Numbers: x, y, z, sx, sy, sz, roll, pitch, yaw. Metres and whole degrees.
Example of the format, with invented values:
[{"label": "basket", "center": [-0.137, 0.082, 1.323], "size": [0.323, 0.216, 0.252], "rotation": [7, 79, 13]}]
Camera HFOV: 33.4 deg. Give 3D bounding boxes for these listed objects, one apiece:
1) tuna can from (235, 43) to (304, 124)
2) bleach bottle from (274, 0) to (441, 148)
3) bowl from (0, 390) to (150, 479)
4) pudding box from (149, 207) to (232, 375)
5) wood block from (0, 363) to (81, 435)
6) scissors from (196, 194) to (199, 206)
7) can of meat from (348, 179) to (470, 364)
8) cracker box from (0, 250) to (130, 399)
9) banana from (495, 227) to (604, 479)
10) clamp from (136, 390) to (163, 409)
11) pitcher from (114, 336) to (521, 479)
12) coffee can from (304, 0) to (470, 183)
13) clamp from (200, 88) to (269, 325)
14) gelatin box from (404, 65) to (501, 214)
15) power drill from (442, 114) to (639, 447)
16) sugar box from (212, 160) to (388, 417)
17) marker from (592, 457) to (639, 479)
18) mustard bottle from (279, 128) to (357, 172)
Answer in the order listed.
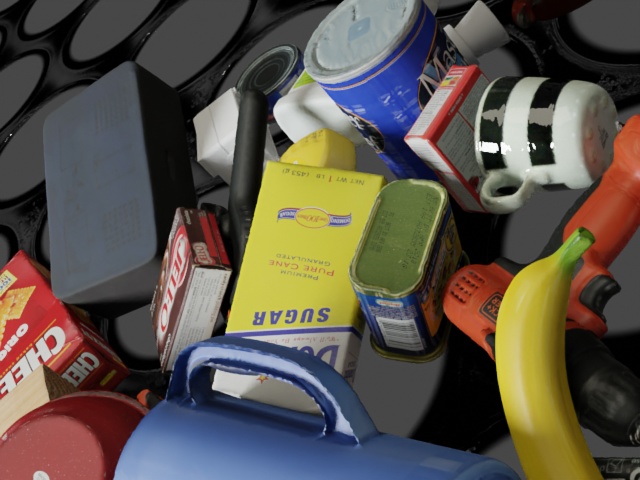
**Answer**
[{"label": "tuna can", "center": [-0.046, -0.160, 1.093], "size": [0.086, 0.033, 0.086], "rotation": [-27, 37, 23]}, {"label": "bleach bottle", "center": [0.054, -0.197, 1.007], "size": [0.103, 0.068, 0.250], "rotation": [-3, 49, 44]}, {"label": "bowl", "center": [-0.183, 0.175, 0.755], "size": [0.162, 0.055, 0.162], "rotation": [-7, 62, 13]}, {"label": "pudding box", "center": [-0.110, 0.043, 0.894], "size": [0.090, 0.039, 0.114], "rotation": [-113, 35, -54]}, {"label": "wood block", "center": [-0.267, 0.214, 0.876], "size": [0.206, 0.090, 0.090], "rotation": [-41, 35, 4]}, {"label": "scissors", "center": [-0.206, 0.010, 1.092], "size": [0.202, 0.016, 0.096], "rotation": [-29, 37, 21]}, {"label": "can of meat", "center": [0.062, 0.020, 0.738], "size": [0.058, 0.084, 0.102], "rotation": [7, 56, 23]}, {"label": "cracker box", "center": [-0.291, 0.121, 1.014], "size": [0.164, 0.072, 0.214], "rotation": [-47, 36, -4]}, {"label": "banana", "center": [0.131, 0.096, 0.578], "size": [0.070, 0.037, 0.198], "rotation": [-23, 72, 54]}, {"label": "clamp", "center": [-0.131, 0.193, 0.807], "size": [0.120, 0.039, 0.171], "rotation": [-32, 39, 8]}, {"label": "pitcher", "center": [-0.002, 0.155, 0.629], "size": [0.243, 0.149, 0.145], "rotation": [1, 54, 42]}, {"label": "coffee can", "center": [0.068, -0.118, 0.839], "size": [0.103, 0.140, 0.103], "rotation": [-27, 38, 23]}, {"label": "clamp", "center": [-0.073, -0.003, 0.923], "size": [0.165, 0.036, 0.210], "rotation": [120, 151, -52]}, {"label": "gelatin box", "center": [0.112, -0.074, 0.794], "size": [0.030, 0.089, 0.073], "rotation": [10, 61, 53]}, {"label": "power drill", "center": [0.183, 0.019, 0.654], "size": [0.187, 0.057, 0.185], "rotation": [-45, 38, -3]}, {"label": "sugar box", "center": [-0.011, 0.036, 0.766], "size": [0.093, 0.048, 0.176], "rotation": [8, 73, 16]}, {"label": "marker", "center": [0.187, 0.126, 0.572], "size": [0.121, 0.020, 0.020], "rotation": [-10, 47, 39]}, {"label": "mustard bottle", "center": [-0.005, 0.001, 0.857], "size": [0.096, 0.058, 0.191], "rotation": [-45, 31, 32]}]
